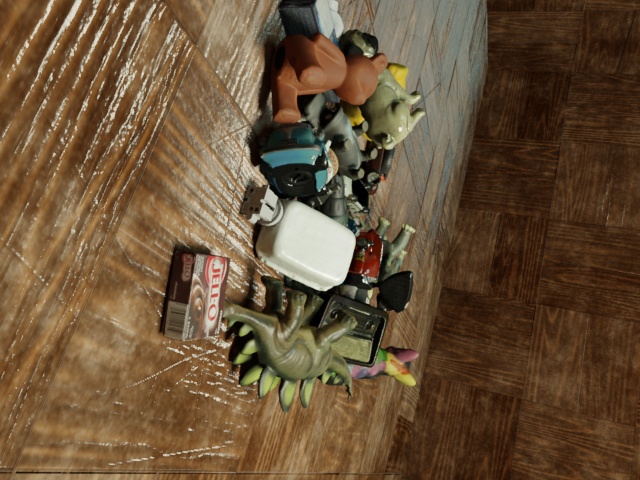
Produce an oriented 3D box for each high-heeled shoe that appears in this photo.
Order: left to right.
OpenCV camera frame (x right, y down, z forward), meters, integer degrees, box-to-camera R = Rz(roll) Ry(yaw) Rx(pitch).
[{"bbox_3d":[0.203,0.119,1.357,0.145,0.086,0.248,-40,170,-39],"label":"high-heeled shoe"}]

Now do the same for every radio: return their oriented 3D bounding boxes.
[{"bbox_3d":[0.047,0.184,1.133,0.229,0.073,0.131,25,84,-48],"label":"radio"}]

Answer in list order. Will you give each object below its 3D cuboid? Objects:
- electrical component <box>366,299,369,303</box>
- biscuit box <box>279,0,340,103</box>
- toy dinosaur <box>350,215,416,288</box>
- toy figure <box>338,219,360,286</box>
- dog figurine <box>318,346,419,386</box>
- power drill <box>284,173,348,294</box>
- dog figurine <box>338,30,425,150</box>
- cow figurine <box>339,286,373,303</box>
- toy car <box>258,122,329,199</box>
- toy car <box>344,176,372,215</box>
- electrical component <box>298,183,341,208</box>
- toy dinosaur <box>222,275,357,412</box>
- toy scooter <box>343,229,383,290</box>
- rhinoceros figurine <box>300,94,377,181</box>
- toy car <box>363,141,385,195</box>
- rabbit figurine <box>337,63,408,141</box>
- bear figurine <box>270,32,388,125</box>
[{"bbox_3d":[0.087,0.179,1.353,0.134,0.058,0.115,49,48,-63],"label":"electrical component"},{"bbox_3d":[-0.006,-0.326,0.915,0.202,0.063,0.059,68,36,-54],"label":"biscuit box"},{"bbox_3d":[0.156,0.061,1.434,0.192,0.131,0.404,-55,158,-17],"label":"toy dinosaur"},{"bbox_3d":[0.049,0.024,1.213,0.064,0.058,0.154,63,36,-66],"label":"toy figure"},{"bbox_3d":[0.121,0.294,1.286,0.191,0.219,0.108,-6,100,-69],"label":"dog figurine"},{"bbox_3d":[-0.002,-0.003,1.055,0.207,0.086,0.231,-62,155,-56],"label":"power drill"},{"bbox_3d":[0.092,-0.279,0.999,0.190,0.121,0.172,41,31,-30],"label":"dog figurine"},{"bbox_3d":[0.069,0.150,1.258,0.068,0.098,0.167,40,61,-73],"label":"cow figurine"},{"bbox_3d":[-0.036,-0.136,0.868,0.161,0.109,0.103,68,19,-68],"label":"toy car"},{"bbox_3d":[0.077,-0.109,1.230,0.201,0.056,0.073,30,64,-69],"label":"toy car"},{"bbox_3d":[-0.007,-0.078,0.978,0.021,0.094,0.063,61,34,-18],"label":"electrical component"},{"bbox_3d":[-0.034,0.192,0.940,0.470,0.105,0.198,33,87,-48],"label":"toy dinosaur"},{"bbox_3d":[0.096,0.037,1.143,0.184,0.075,0.135,29,72,-77],"label":"toy scooter"},{"bbox_3d":[0.030,-0.192,0.988,0.073,0.112,0.190,-55,137,-18],"label":"rhinoceros figurine"},{"bbox_3d":[0.139,-0.212,1.348,0.089,0.053,0.202,58,43,-82],"label":"toy car"},{"bbox_3d":[0.093,-0.299,1.154,0.173,0.122,0.162,-30,137,-46],"label":"rabbit figurine"},{"bbox_3d":[0.021,-0.247,0.853,0.196,0.120,0.132,9,54,-33],"label":"bear figurine"}]
